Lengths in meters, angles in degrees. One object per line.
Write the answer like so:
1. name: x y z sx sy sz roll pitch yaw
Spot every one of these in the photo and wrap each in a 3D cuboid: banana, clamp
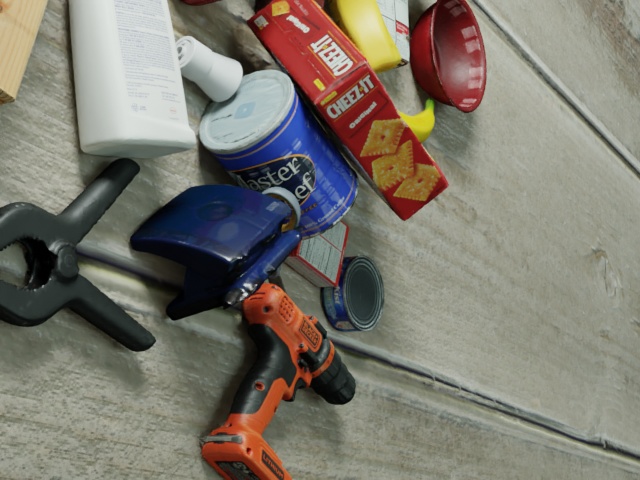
1. banana: 0.093 -0.152 1.319 0.197 0.037 0.069 4 66 -57
2. clamp: -0.206 0.007 0.839 0.209 0.036 0.164 7 79 -55

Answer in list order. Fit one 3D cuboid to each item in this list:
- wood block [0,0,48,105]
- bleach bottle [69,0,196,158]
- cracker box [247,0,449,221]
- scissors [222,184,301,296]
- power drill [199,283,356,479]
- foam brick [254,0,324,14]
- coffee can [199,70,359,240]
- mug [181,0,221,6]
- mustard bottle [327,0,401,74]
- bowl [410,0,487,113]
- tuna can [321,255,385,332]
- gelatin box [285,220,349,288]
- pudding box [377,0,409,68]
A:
1. wood block: -0.248 -0.203 0.759 0.090 0.090 0.206 39 54 -48
2. bleach bottle: -0.167 -0.199 0.908 0.102 0.068 0.251 -1 84 -57
3. cracker box: 0.032 -0.138 1.094 0.164 0.072 0.213 54 3 42
4. scissors: -0.036 0.018 1.052 0.201 0.096 0.016 55 32 -32
5. power drill: -0.036 0.163 1.057 0.184 0.057 0.187 50 43 -35
6. foam brick: -0.029 -0.265 1.132 0.051 0.053 0.078 34 58 -49
7. coffee can: -0.038 -0.081 1.045 0.140 0.103 0.102 52 46 -40
8. mug: -0.095 -0.278 1.008 0.093 0.082 0.117 40 53 -46
9. mustard bottle: 0.031 -0.277 1.195 0.096 0.058 0.191 -111 179 -87
10. bowl: 0.163 -0.245 1.417 0.161 0.055 0.162 12 75 -55
11. tuna can: 0.037 0.061 1.201 0.086 0.034 0.086 12 76 -55
12. gelatin box: -0.008 0.001 1.146 0.089 0.030 0.073 38 56 -48
13. pudding box: 0.071 -0.274 1.299 0.089 0.039 0.113 12 73 -54
